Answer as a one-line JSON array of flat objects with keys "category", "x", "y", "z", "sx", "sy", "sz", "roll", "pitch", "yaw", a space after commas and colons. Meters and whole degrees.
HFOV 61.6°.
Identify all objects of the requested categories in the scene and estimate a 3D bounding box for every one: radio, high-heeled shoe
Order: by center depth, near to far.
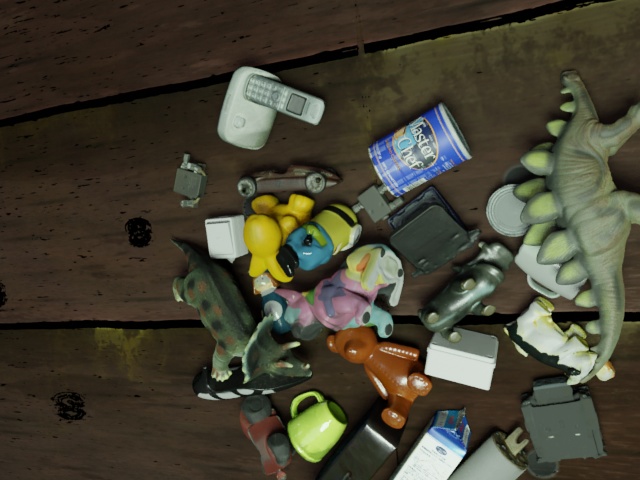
[{"category": "radio", "x": 0.068, "y": 0.408, "z": 1.004, "sx": 0.073, "sy": 0.131, "sz": 0.229, "roll": 39, "pitch": 109, "yaw": 11}, {"category": "high-heeled shoe", "x": -0.143, "y": 0.299, "z": 1.112, "sx": 0.249, "sy": 0.086, "sz": 0.145, "roll": 6, "pitch": 141, "yaw": 0}]

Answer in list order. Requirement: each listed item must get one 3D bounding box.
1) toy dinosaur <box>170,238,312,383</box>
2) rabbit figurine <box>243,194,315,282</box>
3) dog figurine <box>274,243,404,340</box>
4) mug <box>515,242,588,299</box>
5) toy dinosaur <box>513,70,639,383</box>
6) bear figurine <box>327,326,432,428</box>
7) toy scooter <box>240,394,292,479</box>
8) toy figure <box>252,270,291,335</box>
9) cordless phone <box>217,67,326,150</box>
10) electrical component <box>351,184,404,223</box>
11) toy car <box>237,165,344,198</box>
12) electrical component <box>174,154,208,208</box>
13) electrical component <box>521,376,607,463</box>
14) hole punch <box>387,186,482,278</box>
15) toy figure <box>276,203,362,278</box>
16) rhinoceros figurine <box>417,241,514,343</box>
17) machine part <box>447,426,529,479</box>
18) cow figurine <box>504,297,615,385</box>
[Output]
[{"category": "toy dinosaur", "x": -0.184, "y": 0.123, "z": 1.015, "sx": 0.405, "sy": 0.131, "sz": 0.192, "roll": 52, "pitch": 142, "yaw": 12}, {"category": "rabbit figurine", "x": -0.092, "y": -0.008, "z": 0.981, "sx": 0.122, "sy": 0.173, "sz": 0.162, "roll": 10, "pitch": 97, "yaw": 15}, {"category": "dog figurine", "x": 0.025, "y": 0.092, "z": 0.962, "sx": 0.219, "sy": 0.108, "sz": 0.191, "roll": 4, "pitch": 74, "yaw": 40}, {"category": "mug", "x": 0.371, "y": 0.041, "z": 0.870, "sx": 0.107, "sy": 0.081, "sz": 0.109, "roll": 32, "pitch": 146, "yaw": 16}, {"category": "toy dinosaur", "x": 0.397, "y": -0.040, "z": 0.787, "sx": 0.199, "sy": 0.105, "sz": 0.471, "roll": -12, "pitch": 73, "yaw": 17}, {"category": "bear figurine", "x": 0.100, "y": 0.217, "z": 0.968, "sx": 0.196, "sy": 0.132, "sz": 0.120, "roll": 36, "pitch": 108, "yaw": 6}, {"category": "toy scooter", "x": -0.102, "y": 0.403, "z": 1.076, "sx": 0.184, "sy": 0.075, "sz": 0.135, "roll": 40, "pitch": 144, "yaw": 53}, {"category": "toy figure", "x": -0.096, "y": 0.109, "z": 1.063, "sx": 0.064, "sy": 0.058, "sz": 0.154, "roll": -23, "pitch": 87, "yaw": -16}, {"category": "cordless phone", "x": -0.087, "y": -0.227, "z": 0.996, "sx": 0.184, "sy": 0.089, "sz": 0.146, "roll": 23, "pitch": 105, "yaw": 12}, {"category": "electrical component", "x": 0.103, "y": -0.064, "z": 0.976, "sx": 0.094, "sy": 0.021, "sz": 0.063, "roll": -35, "pitch": 86, "yaw": 27}, {"category": "toy car", "x": -0.058, "y": -0.111, "z": 0.995, "sx": 0.202, "sy": 0.089, "sz": 0.053, "roll": -2, "pitch": 100, "yaw": 22}, {"category": "electrical component", "x": -0.264, "y": -0.117, "z": 1.096, "sx": 0.078, "sy": 0.045, "sz": 0.102, "roll": 24, "pitch": 105, "yaw": 14}, {"category": "electrical component", "x": 0.403, "y": 0.298, "z": 0.901, "sx": 0.115, "sy": 0.058, "sz": 0.134, "roll": -17, "pitch": 92, "yaw": 20}, {"category": "hole punch", "x": 0.187, "y": -0.017, "z": 0.930, "sx": 0.142, "sy": 0.092, "sz": 0.115, "roll": -39, "pitch": 112, "yaw": 19}, {"category": "toy figure", "x": 0.000, "y": -0.004, "z": 0.944, "sx": 0.082, "sy": 0.180, "sz": 0.089, "roll": -16, "pitch": 99, "yaw": 52}, {"category": "rhinoceros figurine", "x": 0.248, "y": 0.085, "z": 0.901, "sx": 0.073, "sy": 0.112, "sz": 0.190, "roll": 41, "pitch": 101, "yaw": -6}, {"category": "machine part", "x": 0.284, "y": 0.422, "z": 0.950, "sx": 0.079, "sy": 0.079, "sz": 0.243, "roll": 39, "pitch": 111, "yaw": 11}, {"category": "cow figurine", "x": 0.390, "y": 0.180, "z": 0.882, "sx": 0.167, "sy": 0.068, "sz": 0.098, "roll": 44, "pitch": 116, "yaw": 13}]
